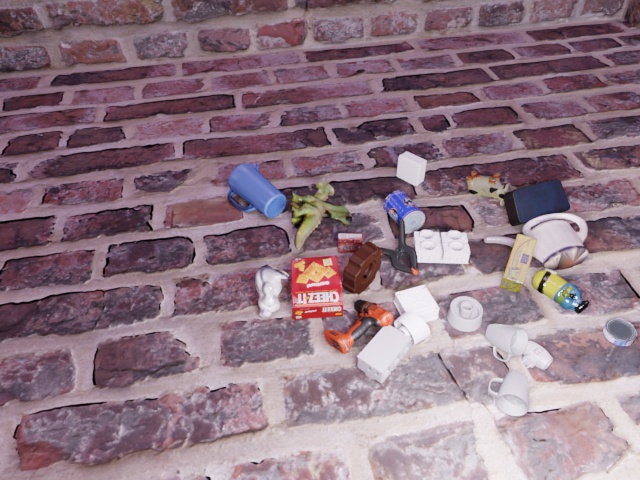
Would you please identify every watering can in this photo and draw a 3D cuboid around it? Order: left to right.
[{"bbox_3d":[0.779,0.015,1.811,0.347,0.102,0.230,-18,46,4],"label":"watering can"}]

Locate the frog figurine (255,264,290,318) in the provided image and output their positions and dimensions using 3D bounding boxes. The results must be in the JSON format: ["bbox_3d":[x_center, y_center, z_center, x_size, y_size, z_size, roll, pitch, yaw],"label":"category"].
[{"bbox_3d":[-0.172,0.165,1.669,0.122,0.137,0.161,31,79,-13],"label":"frog figurine"}]

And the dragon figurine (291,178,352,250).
[{"bbox_3d":[0.006,-0.099,1.960,0.243,0.119,0.420,1,43,-9],"label":"dragon figurine"}]
